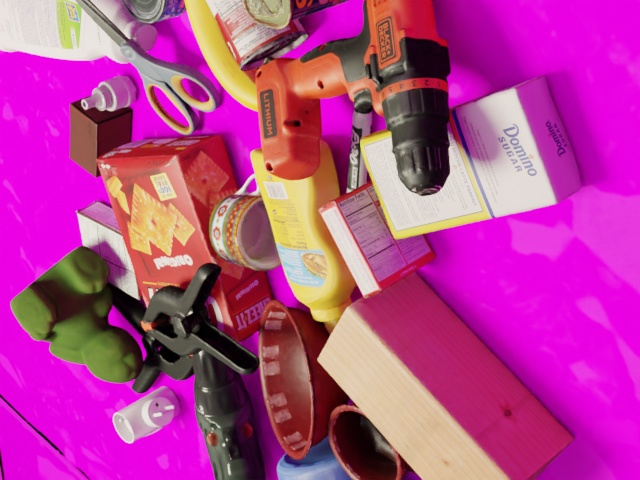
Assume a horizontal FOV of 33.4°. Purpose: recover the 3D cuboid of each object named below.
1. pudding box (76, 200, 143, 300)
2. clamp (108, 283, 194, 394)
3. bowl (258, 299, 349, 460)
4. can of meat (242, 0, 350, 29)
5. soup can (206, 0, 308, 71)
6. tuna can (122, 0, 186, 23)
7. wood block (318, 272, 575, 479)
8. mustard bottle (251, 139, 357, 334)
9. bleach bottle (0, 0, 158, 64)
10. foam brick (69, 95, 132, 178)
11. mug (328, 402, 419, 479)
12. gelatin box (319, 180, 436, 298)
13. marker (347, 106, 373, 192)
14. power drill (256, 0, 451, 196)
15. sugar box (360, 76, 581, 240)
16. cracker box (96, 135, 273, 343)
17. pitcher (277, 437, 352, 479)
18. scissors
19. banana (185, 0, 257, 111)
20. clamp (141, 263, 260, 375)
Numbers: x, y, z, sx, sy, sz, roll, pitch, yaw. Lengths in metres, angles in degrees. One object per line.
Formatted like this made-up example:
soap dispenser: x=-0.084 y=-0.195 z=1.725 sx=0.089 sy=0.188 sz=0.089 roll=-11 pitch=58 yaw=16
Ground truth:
pudding box: x=-0.247 y=0.012 z=1.309 sx=0.114 sy=0.039 sz=0.090 roll=23 pitch=129 yaw=37
clamp: x=-0.206 y=0.118 z=1.326 sx=0.210 sy=0.036 sz=0.164 roll=-8 pitch=105 yaw=53
bowl: x=-0.012 y=0.136 z=1.075 sx=0.162 sy=0.055 sz=0.162 roll=173 pitch=90 yaw=-70
can of meat: x=-0.016 y=-0.232 z=0.862 sx=0.058 sy=0.083 sz=0.102 roll=24 pitch=128 yaw=38
soup can: x=-0.063 y=-0.210 z=0.942 sx=0.069 sy=0.068 sz=0.102 roll=-27 pitch=90 yaw=52
tuna can: x=-0.167 y=-0.260 z=1.059 sx=0.086 sy=0.033 sz=0.086 roll=27 pitch=130 yaw=37
wood block: x=0.106 y=0.138 z=0.939 sx=0.206 sy=0.090 sz=0.090 roll=47 pitch=139 yaw=19
mustard bottle: x=-0.006 y=0.001 z=1.010 sx=0.096 sy=0.058 sz=0.191 roll=7 pitch=117 yaw=53
bleach bottle: x=-0.269 y=-0.236 z=1.168 sx=0.251 sy=0.067 sz=0.102 roll=22 pitch=128 yaw=37
foam brick: x=-0.251 y=-0.121 z=1.223 sx=0.053 sy=0.051 sz=0.078 roll=37 pitch=136 yaw=27
mug: x=0.076 y=0.185 z=1.007 sx=0.117 sy=0.081 sz=0.093 roll=23 pitch=127 yaw=39
gelatin box: x=0.050 y=-0.005 z=0.931 sx=0.030 sy=0.073 sz=0.089 roll=-29 pitch=89 yaw=54
marker: x=0.036 y=-0.086 z=0.943 sx=0.020 sy=0.020 sz=0.121 roll=30 pitch=132 yaw=34
power drill: x=0.028 y=-0.108 z=0.860 sx=0.188 sy=0.057 sz=0.184 roll=-19 pitch=70 yaw=46
sugar box: x=0.115 y=-0.061 z=0.847 sx=0.177 sy=0.048 sz=0.093 roll=-13 pitch=101 yaw=48
cracker box: x=-0.147 y=-0.002 z=1.159 sx=0.164 sy=0.072 sz=0.214 roll=4 pitch=115 yaw=48
pitcher: x=0.051 y=0.321 z=1.096 sx=0.145 sy=0.149 sz=0.243 roll=0 pitch=110 yaw=68
scissors: x=-0.171 y=-0.188 z=1.067 sx=0.096 sy=0.016 sz=0.201 roll=-7 pitch=129 yaw=38
banana: x=-0.088 y=-0.198 z=1.008 sx=0.070 sy=0.037 sz=0.198 roll=-28 pitch=91 yaw=34
clamp: x=-0.127 y=0.092 z=1.110 sx=0.172 sy=0.039 sz=0.120 roll=-20 pitch=92 yaw=55
